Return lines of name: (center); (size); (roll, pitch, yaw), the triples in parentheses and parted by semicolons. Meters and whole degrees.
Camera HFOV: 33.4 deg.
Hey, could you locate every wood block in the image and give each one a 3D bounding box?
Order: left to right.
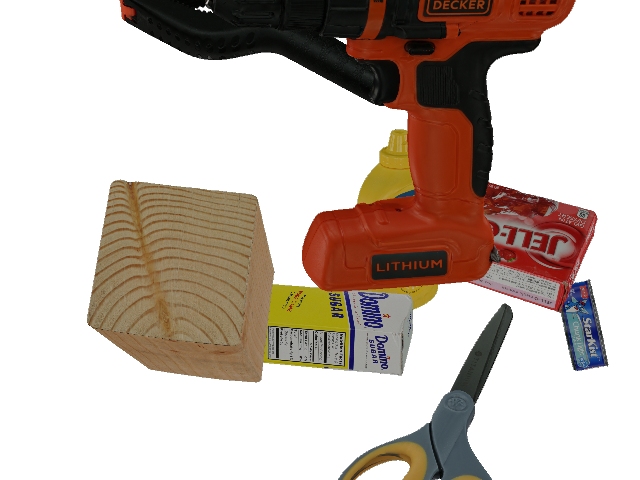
wood block: (-0.084, 0.036, 0.709); (0.090, 0.091, 0.206); (7, -13, 2)

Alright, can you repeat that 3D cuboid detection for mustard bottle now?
mustard bottle: (0.081, -0.022, 1.111); (0.096, 0.192, 0.058); (-16, 27, -32)

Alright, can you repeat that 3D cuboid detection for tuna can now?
tuna can: (0.254, 0.083, 1.038); (0.034, 0.086, 0.086); (-12, -3, 13)

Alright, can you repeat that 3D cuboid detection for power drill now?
power drill: (0.032, -0.065, 0.548); (0.184, 0.188, 0.057); (-3, 32, -10)

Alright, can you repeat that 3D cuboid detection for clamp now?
clamp: (-0.035, -0.153, 0.741); (0.210, 0.164, 0.036); (-1, -42, -3)

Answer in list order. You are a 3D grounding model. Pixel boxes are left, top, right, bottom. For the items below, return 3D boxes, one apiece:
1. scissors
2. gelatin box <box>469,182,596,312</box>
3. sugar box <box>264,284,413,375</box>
scissors: (0.084, 0.104, 0.566); (0.096, 0.016, 0.201); (27, 45, 31)
gelatin box: (0.129, 0.001, 0.705); (0.089, 0.030, 0.073); (18, 47, 19)
sugar box: (-0.011, 0.072, 0.917); (0.176, 0.048, 0.093); (1, 18, 10)
